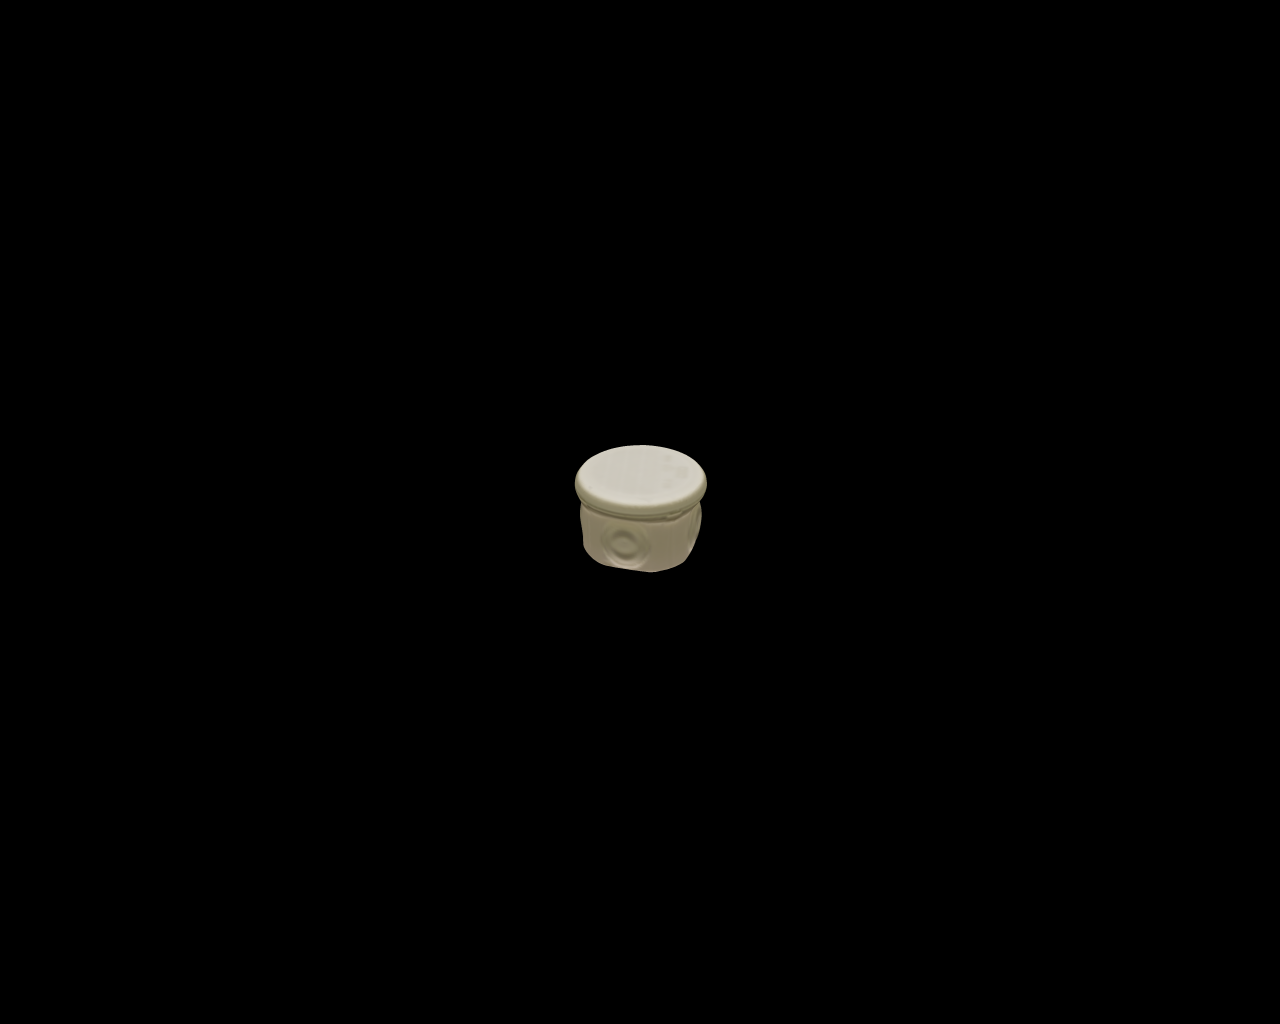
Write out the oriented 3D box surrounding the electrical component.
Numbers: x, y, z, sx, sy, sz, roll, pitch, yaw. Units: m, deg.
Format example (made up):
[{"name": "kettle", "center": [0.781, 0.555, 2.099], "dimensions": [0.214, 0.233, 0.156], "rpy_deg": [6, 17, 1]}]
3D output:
[{"name": "electrical component", "center": [0.001, -0.003, 0.650], "dimensions": [0.080, 0.050, 0.080], "rpy_deg": [0, 31, 0]}]
